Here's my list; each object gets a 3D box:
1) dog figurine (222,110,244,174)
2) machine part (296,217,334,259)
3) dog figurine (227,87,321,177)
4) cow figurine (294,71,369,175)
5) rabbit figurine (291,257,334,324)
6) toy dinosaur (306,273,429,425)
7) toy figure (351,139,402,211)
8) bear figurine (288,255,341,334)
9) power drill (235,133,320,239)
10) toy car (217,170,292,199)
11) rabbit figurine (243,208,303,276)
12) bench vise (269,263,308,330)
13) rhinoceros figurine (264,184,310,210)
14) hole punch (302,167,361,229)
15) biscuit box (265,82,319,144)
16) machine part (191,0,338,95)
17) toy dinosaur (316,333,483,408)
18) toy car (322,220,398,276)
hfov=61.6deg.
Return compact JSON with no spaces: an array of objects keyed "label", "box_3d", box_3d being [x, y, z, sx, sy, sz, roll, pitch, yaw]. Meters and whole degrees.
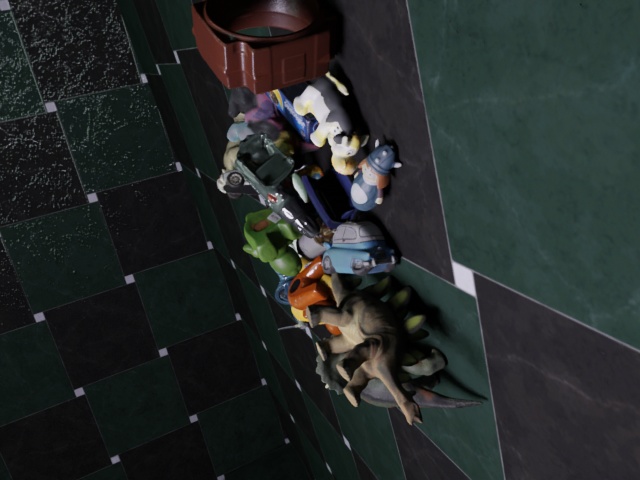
[{"label":"dog figurine","box_3d":[-0.204,-0.255,1.348,0.190,0.172,0.121,55,155,15]},{"label":"machine part","box_3d":[-0.003,-0.004,1.231,0.079,0.079,0.243,65,161,3]},{"label":"dog figurine","box_3d":[-0.095,-0.243,1.145,0.219,0.108,0.191,31,121,40]},{"label":"cow figurine","box_3d":[0.032,-0.198,0.907,0.098,0.068,0.167,-39,76,40]},{"label":"rabbit figurine","box_3d":[-0.011,0.124,1.351,0.162,0.122,0.173,18,130,60]},{"label":"toy dinosaur","box_3d":[0.082,0.150,0.992,0.472,0.199,0.104,-125,21,-53]},{"label":"toy figure","box_3d":[0.089,-0.102,0.893,0.064,0.058,0.154,24,152,3]},{"label":"bear figurine","box_3d":[0.029,0.144,1.200,0.195,0.120,0.132,36,130,-20]},{"label":"power drill","box_3d":[-0.082,-0.110,1.050,0.232,0.086,0.207,46,177,12]},{"label":"toy car","box_3d":[-0.145,-0.134,1.290,0.073,0.202,0.056,114,156,-67]},{"label":"rabbit figurine","box_3d":[-0.109,0.020,1.233,0.159,0.121,0.170,19,148,40]},{"label":"bench vise","box_3d":[-0.078,0.135,1.521,0.223,0.129,0.241,77,178,-52]},{"label":"rhinoceros figurine","box_3d":[-0.083,-0.066,1.277,0.190,0.112,0.073,70,-156,-64]},{"label":"hole punch","box_3d":[0.020,-0.081,1.063,0.142,0.092,0.115,58,164,13]},{"label":"biscuit box","box_3d":[-0.047,-0.273,1.045,0.203,0.063,0.059,53,160,34]},{"label":"machine part","box_3d":[-0.088,-0.333,0.859,0.202,0.201,0.087,54,156,33]},{"label":"toy dinosaur","box_3d":[0.118,0.264,1.053,0.131,0.192,0.405,68,163,-12]},{"label":"toy car","box_3d":[0.071,0.012,1.017,0.162,0.109,0.102,-4,92,62]}]
